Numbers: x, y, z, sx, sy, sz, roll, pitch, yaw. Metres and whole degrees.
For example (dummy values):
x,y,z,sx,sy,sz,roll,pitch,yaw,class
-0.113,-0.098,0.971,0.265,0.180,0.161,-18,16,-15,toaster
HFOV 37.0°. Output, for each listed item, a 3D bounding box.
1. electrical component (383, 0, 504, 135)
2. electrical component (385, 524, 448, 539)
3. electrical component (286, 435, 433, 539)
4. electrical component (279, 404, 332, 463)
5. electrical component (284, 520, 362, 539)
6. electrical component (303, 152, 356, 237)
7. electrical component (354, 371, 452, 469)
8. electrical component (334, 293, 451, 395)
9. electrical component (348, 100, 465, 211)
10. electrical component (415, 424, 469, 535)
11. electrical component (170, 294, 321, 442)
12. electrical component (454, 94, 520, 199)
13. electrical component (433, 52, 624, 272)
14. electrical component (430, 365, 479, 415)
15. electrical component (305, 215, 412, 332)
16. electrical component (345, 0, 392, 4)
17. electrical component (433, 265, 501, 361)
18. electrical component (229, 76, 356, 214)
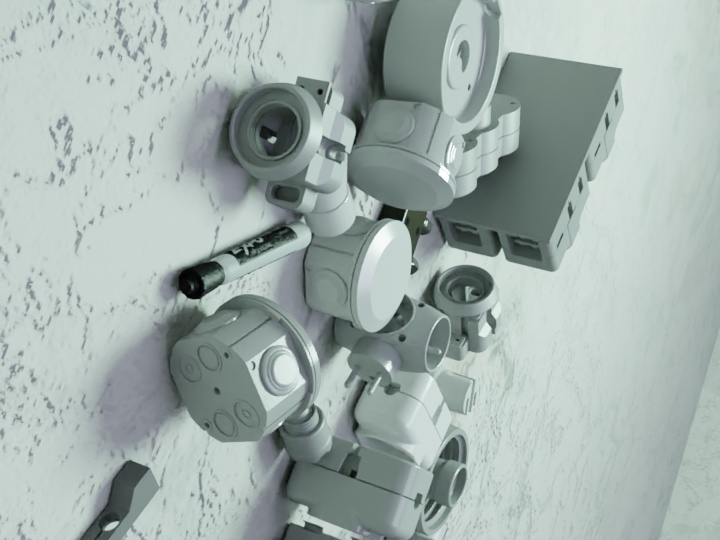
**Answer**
x,y,z,sx,sy,sz,roll,pitch,yaw,class
0.055,-0.156,0.777,0.108,0.060,0.108,-39,136,-51,electrical component
0.059,0.254,1.015,0.076,0.047,0.065,-66,153,-18,electrical component
-0.002,0.160,0.789,0.054,0.095,0.059,43,65,-61,electrical component
-0.041,0.106,0.753,0.035,0.035,0.061,-55,145,-36,electrical component
-0.005,0.233,0.793,0.063,0.121,0.078,-68,153,-18,electrical component
-0.025,-0.052,0.697,0.044,0.044,0.065,-61,156,-26,electrical component
0.035,0.124,0.890,0.059,0.054,0.095,-63,151,-24,electrical component
0.016,0.058,0.792,0.079,0.077,0.044,-58,149,-32,electrical component
0.032,-0.079,0.753,0.080,0.080,0.051,55,49,-58,electrical component
0.062,0.185,0.968,0.108,0.060,0.108,-39,137,-50,electrical component
-0.067,0.059,0.628,0.051,0.080,0.080,-35,134,-46,electrical component
0.087,-0.118,0.868,0.138,0.052,0.073,-42,139,-48,electrical component
0.154,-0.096,0.953,0.186,0.105,0.060,-63,152,-23,electrical component
0.081,0.110,0.984,0.040,0.046,0.040,-39,137,-50,electrical component
0.000,0.000,0.760,0.080,0.051,0.080,-39,137,-50,electrical component
0.005,-0.204,0.676,0.040,0.040,0.078,-38,135,-51,electrical component
0.095,0.033,0.958,0.078,0.058,0.057,-54,150,-37,electrical component
-0.041,-0.077,0.633,0.057,0.058,0.078,19,86,-67,electrical component
